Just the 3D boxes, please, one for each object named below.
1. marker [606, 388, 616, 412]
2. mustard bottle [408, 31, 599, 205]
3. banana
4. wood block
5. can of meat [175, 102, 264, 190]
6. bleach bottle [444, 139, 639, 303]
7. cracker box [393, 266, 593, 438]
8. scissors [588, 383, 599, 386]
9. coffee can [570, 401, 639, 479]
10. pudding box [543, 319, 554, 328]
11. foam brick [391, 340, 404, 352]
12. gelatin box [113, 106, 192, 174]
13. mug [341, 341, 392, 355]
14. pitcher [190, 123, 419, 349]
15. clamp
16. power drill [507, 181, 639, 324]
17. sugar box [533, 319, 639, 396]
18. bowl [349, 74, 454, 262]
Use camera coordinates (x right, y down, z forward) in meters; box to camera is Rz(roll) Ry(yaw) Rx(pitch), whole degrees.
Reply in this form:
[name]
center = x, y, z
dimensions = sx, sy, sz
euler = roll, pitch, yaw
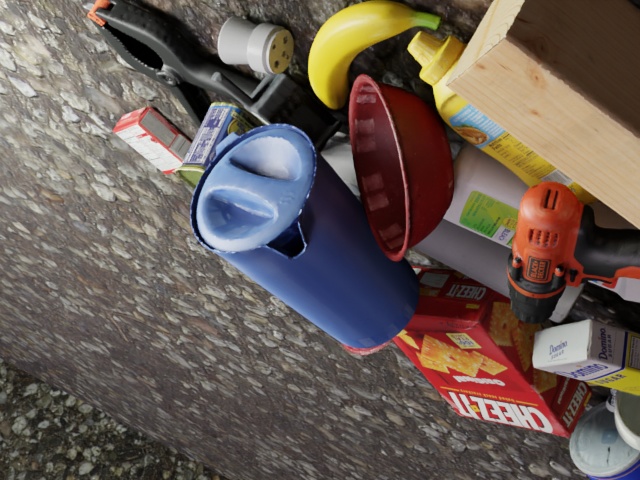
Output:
[marker]
center = 0.335, 0.160, 1.197
dimensions = 0.020, 0.020, 0.121
euler = 22, 153, 22
[mustard bottle]
center = 0.150, -0.102, 0.843
dimensions = 0.191, 0.058, 0.096
euler = 34, 155, -8
[banana]
center = 0.027, -0.159, 0.908
dimensions = 0.069, 0.037, 0.198
euler = 36, 157, -13
[wood block]
center = 0.206, -0.095, 0.748
dimensions = 0.206, 0.090, 0.090
euler = 34, 157, -9
[can of meat]
center = -0.087, -0.079, 1.086
dimensions = 0.058, 0.084, 0.102
euler = 5, 154, 42
[bleach bottle]
center = 0.229, -0.009, 0.936
dimensions = 0.251, 0.068, 0.103
euler = 26, 154, 6
[cracker box]
center = 0.172, 0.121, 1.157
dimensions = 0.164, 0.072, 0.213
euler = 4, 142, 48
[scissors]
center = 0.271, 0.157, 1.280
dimensions = 0.096, 0.016, 0.202
euler = 34, 156, -12
[coffee can]
center = 0.377, 0.269, 1.267
dimensions = 0.140, 0.102, 0.103
euler = 44, 154, -29
[pudding box]
center = 0.207, 0.087, 1.188
dimensions = 0.090, 0.039, 0.113
euler = 7, 147, 46
[foam brick]
center = 0.118, 0.091, 1.257
dimensions = 0.053, 0.078, 0.051
euler = 4, 147, 48
[gelatin box]
center = -0.195, -0.119, 1.278
dimensions = 0.089, 0.030, 0.073
euler = 41, 157, -24
[mug]
center = 0.058, 0.077, 1.308
dimensions = 0.117, 0.093, 0.081
euler = -19, 128, 23
[pitcher]
center = -0.007, 0.001, 1.021
dimensions = 0.145, 0.149, 0.242
euler = -3, 149, 33
[clamp]
center = -0.147, -0.173, 1.098
dimensions = 0.210, 0.036, 0.165
euler = 34, 157, -16
[power drill]
center = 0.246, 0.031, 0.867
dimensions = 0.188, 0.057, 0.184
euler = 10, 151, 12
[sugar box]
center = 0.308, 0.123, 1.054
dimensions = 0.176, 0.048, 0.093
euler = 13, 164, -20
[bowl]
center = 0.073, -0.065, 0.911
dimensions = 0.055, 0.162, 0.162
euler = -11, 159, -10
